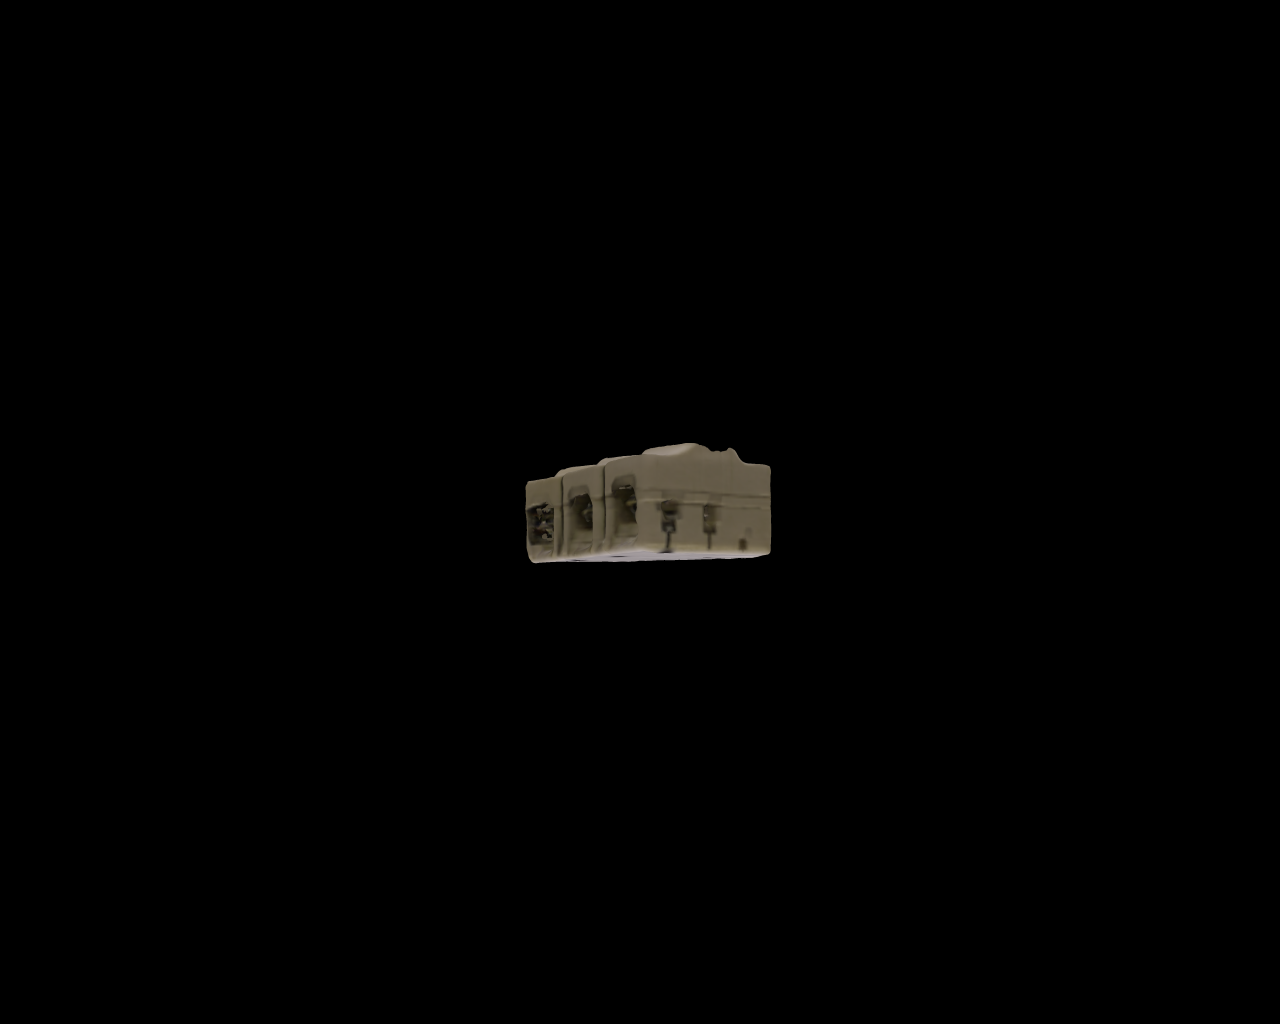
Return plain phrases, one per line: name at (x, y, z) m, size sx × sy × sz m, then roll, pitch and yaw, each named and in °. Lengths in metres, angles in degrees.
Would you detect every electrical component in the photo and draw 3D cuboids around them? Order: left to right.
electrical component at (0.001, -0.003, 0.650) m, size 0.089 × 0.061 × 0.150 m, roll 3°, pitch -5°, yaw -32°
